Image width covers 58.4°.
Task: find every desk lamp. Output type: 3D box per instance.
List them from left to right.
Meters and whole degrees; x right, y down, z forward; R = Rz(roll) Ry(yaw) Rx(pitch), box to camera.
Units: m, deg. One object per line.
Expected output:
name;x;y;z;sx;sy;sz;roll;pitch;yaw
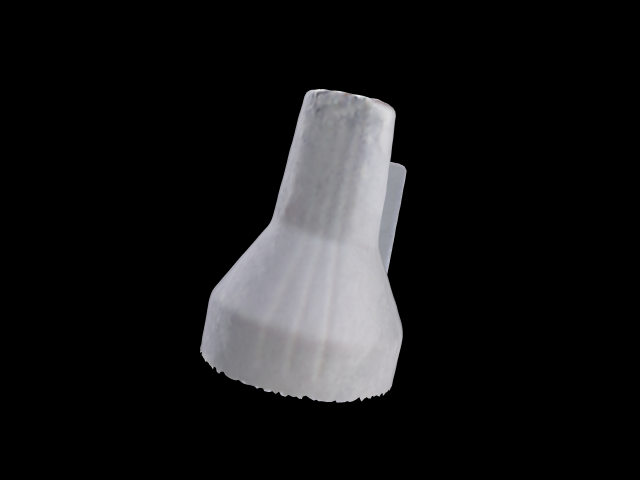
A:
desk lamp;0.004;0.001;0.400;0.118;0.213;0.203;11;79;3
